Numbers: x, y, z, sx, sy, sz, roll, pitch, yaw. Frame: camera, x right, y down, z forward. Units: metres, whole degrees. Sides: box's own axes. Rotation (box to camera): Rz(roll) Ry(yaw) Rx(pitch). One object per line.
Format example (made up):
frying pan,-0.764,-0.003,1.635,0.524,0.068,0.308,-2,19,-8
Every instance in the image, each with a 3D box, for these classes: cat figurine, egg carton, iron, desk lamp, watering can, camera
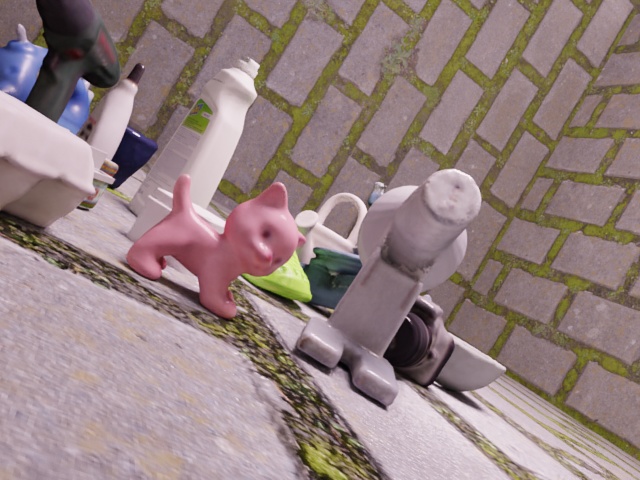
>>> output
cat figurine,-0.074,-0.004,0.477,0.128,0.118,0.067,31,0,-16
egg carton,-0.220,-0.063,0.365,0.107,0.069,0.151,31,0,15
iron,-0.445,-0.238,0.942,0.118,0.141,0.259,31,0,16
desk lamp,0.080,0.033,0.576,0.118,0.213,0.203,31,0,2
watering can,0.011,0.005,0.997,0.100,0.194,0.173,31,0,13
camera,0.097,0.109,0.731,0.142,0.101,0.137,31,0,23

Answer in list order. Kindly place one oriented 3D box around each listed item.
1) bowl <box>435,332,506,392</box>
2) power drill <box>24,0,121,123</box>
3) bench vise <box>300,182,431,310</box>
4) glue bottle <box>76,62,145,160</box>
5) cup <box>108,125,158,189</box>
bowl,0.191,0.182,0.874,0.167,0.075,0.167,31,0,0
power drill,-0.345,-0.218,0.737,0.075,0.208,0.230,31,0,3
bench vise,0.088,0.035,0.874,0.207,0.220,0.121,31,0,3
glue bottle,-0.278,-0.157,0.751,0.077,0.173,0.037,31,0,45
cup,-0.305,-0.127,0.874,0.091,0.095,0.118,31,0,2
